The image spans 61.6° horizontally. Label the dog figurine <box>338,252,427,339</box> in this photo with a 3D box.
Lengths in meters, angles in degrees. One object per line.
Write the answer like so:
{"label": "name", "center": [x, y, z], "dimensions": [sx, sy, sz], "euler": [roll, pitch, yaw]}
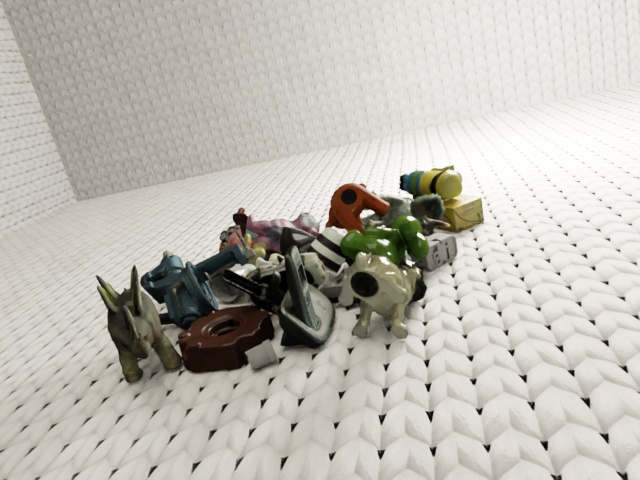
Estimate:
{"label": "dog figurine", "center": [0.122, 0.063, 0.961], "dimensions": [0.121, 0.172, 0.190], "euler": [6, 31, 23]}

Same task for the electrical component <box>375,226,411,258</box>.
{"label": "electrical component", "center": [0.162, 0.008, 1.219], "dimensions": [0.045, 0.102, 0.078], "euler": [-18, -18, -32]}

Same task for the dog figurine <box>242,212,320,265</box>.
{"label": "dog figurine", "center": [-0.090, 0.012, 1.382], "dimensions": [0.219, 0.191, 0.108], "euler": [8, -25, -4]}

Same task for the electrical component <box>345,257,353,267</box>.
{"label": "electrical component", "center": [0.090, 0.029, 1.254], "dimensions": [0.075, 0.047, 0.119], "euler": [-30, 19, 5]}

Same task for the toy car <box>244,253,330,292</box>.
{"label": "toy car", "center": [-0.074, 0.079, 1.097], "dimensions": [0.202, 0.073, 0.056], "euler": [-18, 24, 35]}

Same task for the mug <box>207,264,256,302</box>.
{"label": "mug", "center": [-0.203, 0.095, 1.266], "dimensions": [0.110, 0.080, 0.107], "euler": [-10, 6, 31]}

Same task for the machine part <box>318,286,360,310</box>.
{"label": "machine part", "center": [0.025, 0.114, 1.086], "dimensions": [0.139, 0.039, 0.084], "euler": [-8, 24, 13]}

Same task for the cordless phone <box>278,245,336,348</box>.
{"label": "cordless phone", "center": [-0.033, 0.086, 0.964], "dimensions": [0.089, 0.184, 0.146], "euler": [-5, 19, 14]}

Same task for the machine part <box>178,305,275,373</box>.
{"label": "machine part", "center": [-0.173, 0.179, 1.004], "dimensions": [0.179, 0.056, 0.179], "euler": [-11, 17, 3]}

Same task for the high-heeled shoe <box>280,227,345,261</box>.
{"label": "high-heeled shoe", "center": [-0.003, -0.004, 1.293], "dimensions": [0.086, 0.145, 0.249], "euler": [2, 25, 39]}

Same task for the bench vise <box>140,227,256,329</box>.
{"label": "bench vise", "center": [-0.251, 0.073, 1.139], "dimensions": [0.241, 0.128, 0.224], "euler": [-31, 34, -4]}

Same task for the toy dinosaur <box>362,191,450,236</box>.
{"label": "toy dinosaur", "center": [0.198, -0.063, 1.392], "dimensions": [0.192, 0.131, 0.405], "euler": [3, 7, -9]}

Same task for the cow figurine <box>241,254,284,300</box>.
{"label": "cow figurine", "center": [-0.106, 0.078, 1.244], "dimensions": [0.098, 0.068, 0.167], "euler": [1, 25, 23]}

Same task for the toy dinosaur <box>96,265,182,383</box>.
{"label": "toy dinosaur", "center": [-0.338, 0.153, 0.976], "dimensions": [0.105, 0.198, 0.472], "euler": [-25, 19, -23]}

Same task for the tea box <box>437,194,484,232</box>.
{"label": "tea box", "center": [0.330, -0.076, 1.392], "dimensions": [0.098, 0.068, 0.170], "euler": [-21, 20, -25]}

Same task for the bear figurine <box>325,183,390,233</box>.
{"label": "bear figurine", "center": [0.076, -0.056, 1.266], "dimensions": [0.120, 0.132, 0.195], "euler": [-44, -12, -11]}

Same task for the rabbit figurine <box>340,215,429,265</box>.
{"label": "rabbit figurine", "center": [0.150, -0.002, 1.115], "dimensions": [0.170, 0.121, 0.159], "euler": [-39, 11, -27]}

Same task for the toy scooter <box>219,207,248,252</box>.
{"label": "toy scooter", "center": [-0.229, -0.014, 1.515], "dimensions": [0.075, 0.135, 0.184], "euler": [-2, 22, 29]}

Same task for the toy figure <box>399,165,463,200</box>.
{"label": "toy figure", "center": [0.283, -0.140, 1.381], "dimensions": [0.180, 0.082, 0.089], "euler": [9, 40, 44]}
